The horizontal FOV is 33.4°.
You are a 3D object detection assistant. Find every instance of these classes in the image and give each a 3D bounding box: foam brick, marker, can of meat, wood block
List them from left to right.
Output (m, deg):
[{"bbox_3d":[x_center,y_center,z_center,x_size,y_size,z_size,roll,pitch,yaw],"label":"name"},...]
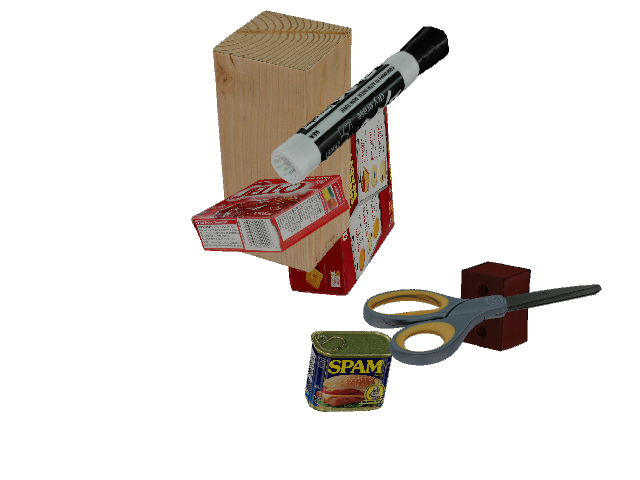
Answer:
[{"bbox_3d":[-0.030,-0.087,0.957,0.091,0.206,0.090,17,40,22],"label":"wood block"},{"bbox_3d":[0.034,0.161,1.308,0.102,0.084,0.057,2,24,-15],"label":"can of meat"},{"bbox_3d":[0.023,-0.068,0.515,0.121,0.020,0.020,-43,24,-29],"label":"marker"},{"bbox_3d":[0.176,0.066,1.077,0.053,0.078,0.051,11,18,40],"label":"foam brick"}]

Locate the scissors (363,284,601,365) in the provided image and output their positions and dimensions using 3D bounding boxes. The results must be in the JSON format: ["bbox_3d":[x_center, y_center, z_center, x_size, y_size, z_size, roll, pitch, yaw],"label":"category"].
[{"bbox_3d":[0.136,0.066,0.864,0.202,0.016,0.096,0,34,1],"label":"scissors"}]

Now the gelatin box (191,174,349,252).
[{"bbox_3d":[-0.036,-0.020,0.759,0.089,0.030,0.073,1,26,46],"label":"gelatin box"}]

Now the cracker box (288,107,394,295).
[{"bbox_3d":[0.022,-0.056,1.183,0.072,0.164,0.213,2,22,18],"label":"cracker box"}]
